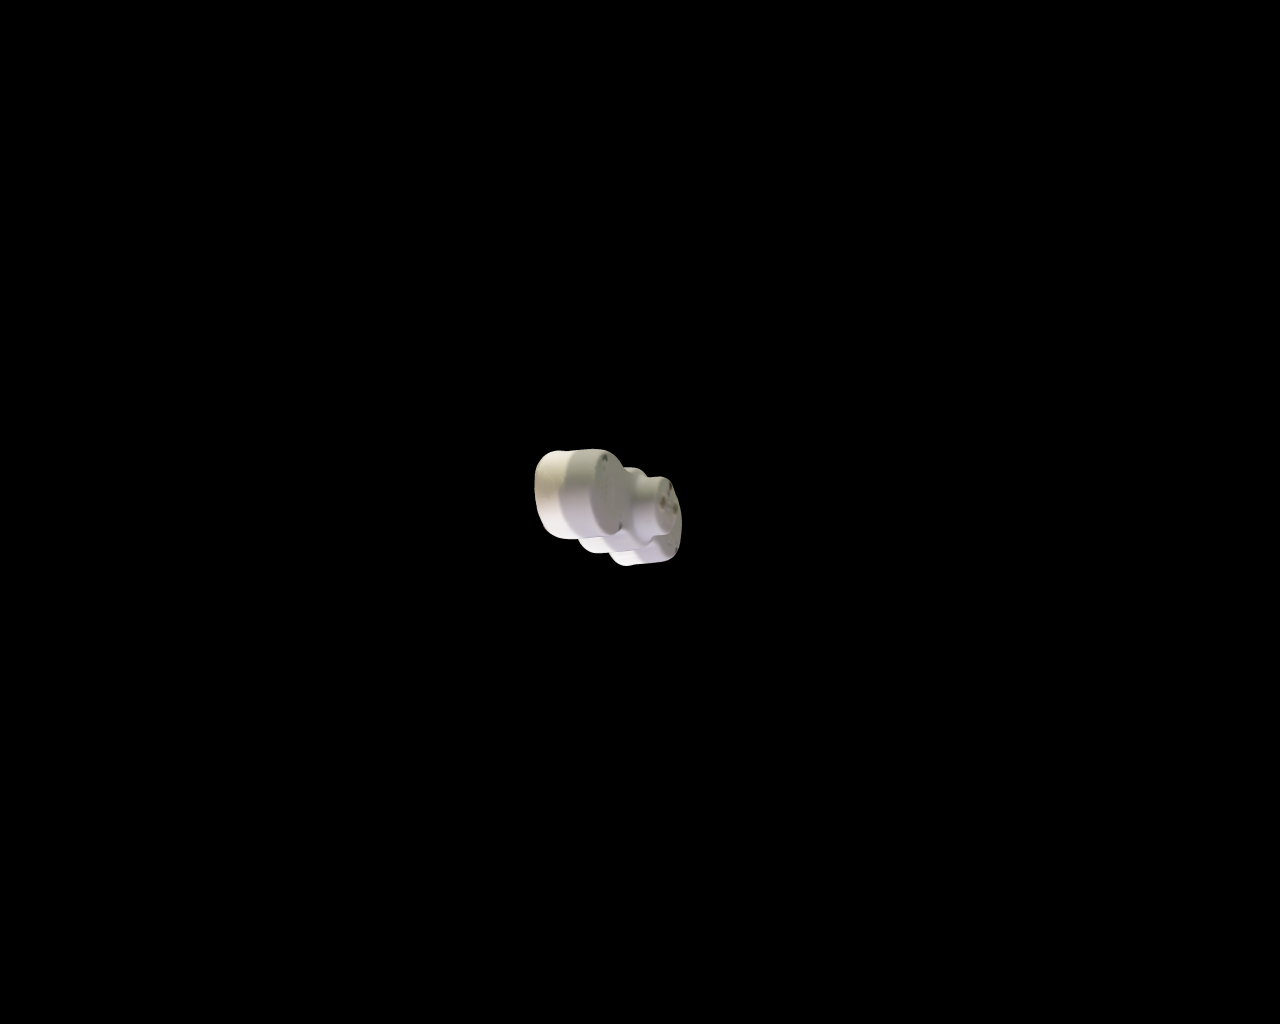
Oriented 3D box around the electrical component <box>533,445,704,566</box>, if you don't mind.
[{"bbox_3d":[0.001,-0.003,0.650,0.074,0.052,0.138,-6,-15,23],"label":"electrical component"}]
